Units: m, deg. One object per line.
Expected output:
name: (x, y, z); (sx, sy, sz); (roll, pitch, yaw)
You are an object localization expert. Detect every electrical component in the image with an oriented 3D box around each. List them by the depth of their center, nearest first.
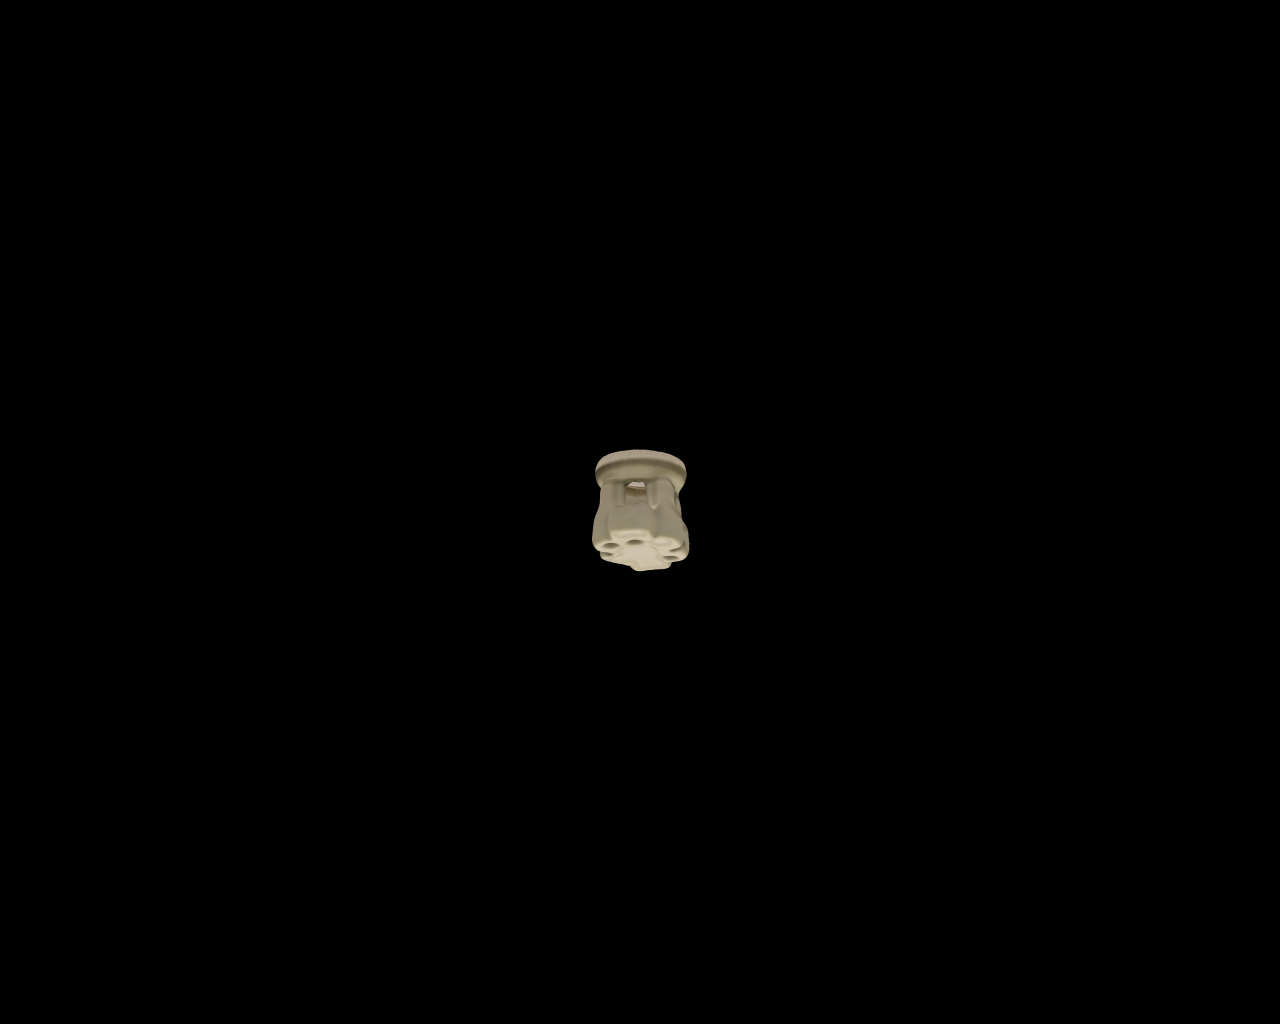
electrical component: (0.001, -0.003, 0.650); (0.058, 0.057, 0.078); (-4, -20, 11)
